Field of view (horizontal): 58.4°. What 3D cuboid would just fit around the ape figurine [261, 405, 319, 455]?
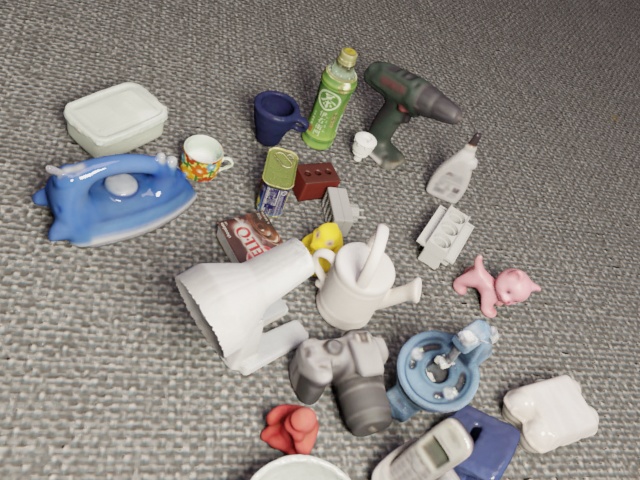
[{"bbox_3d":[-0.031,0.250,0.765,0.076,0.092,0.077,-8,55,-27],"label":"ape figurine"}]

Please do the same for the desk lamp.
[{"bbox_3d":[-0.097,0.092,0.788,0.204,0.213,0.117,-24,63,-35],"label":"desk lamp"}]

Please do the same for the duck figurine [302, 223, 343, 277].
[{"bbox_3d":[0.009,0.004,0.990,0.077,0.086,0.105,35,48,9],"label":"duck figurine"}]

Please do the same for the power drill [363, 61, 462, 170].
[{"bbox_3d":[0.168,-0.251,1.183,0.076,0.208,0.229,-30,67,-37],"label":"power drill"}]

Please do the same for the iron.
[{"bbox_3d":[-0.306,-0.087,0.903,0.259,0.141,0.118,-18,60,-32],"label":"iron"}]

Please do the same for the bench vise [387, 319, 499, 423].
[{"bbox_3d":[0.196,0.160,0.843,0.121,0.219,0.208,37,48,11],"label":"bench vise"}]

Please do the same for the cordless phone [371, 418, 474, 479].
[{"bbox_3d":[0.154,0.314,0.721,0.094,0.185,0.147,-21,62,-34],"label":"cordless phone"}]

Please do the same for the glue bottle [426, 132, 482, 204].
[{"bbox_3d":[0.285,-0.151,1.170,0.078,0.173,0.037,24,47,-1],"label":"glue bottle"}]

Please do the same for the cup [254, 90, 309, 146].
[{"bbox_3d":[-0.082,-0.229,1.143,0.117,0.095,0.092,28,47,2],"label":"cup"}]

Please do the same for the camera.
[{"bbox_3d":[0.044,0.206,0.825,0.143,0.100,0.136,-2,53,-23],"label":"camera"}]

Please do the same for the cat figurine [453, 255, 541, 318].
[{"bbox_3d":[0.323,0.076,1.032,0.127,0.117,0.067,38,49,12],"label":"cat figurine"}]

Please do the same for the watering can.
[{"bbox_3d":[0.074,0.053,0.901,0.173,0.194,0.101,7,50,-16],"label":"watering can"}]

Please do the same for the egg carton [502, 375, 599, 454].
[{"bbox_3d":[0.368,0.277,0.915,0.151,0.069,0.107,-7,55,-26],"label":"egg carton"}]

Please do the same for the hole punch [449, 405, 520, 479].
[{"bbox_3d":[0.217,0.297,0.824,0.101,0.091,0.109,38,49,12],"label":"hole punch"}]

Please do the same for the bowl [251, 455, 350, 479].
[{"bbox_3d":[-0.027,0.354,0.691,0.168,0.074,0.167,11,49,-13],"label":"bowl"}]
